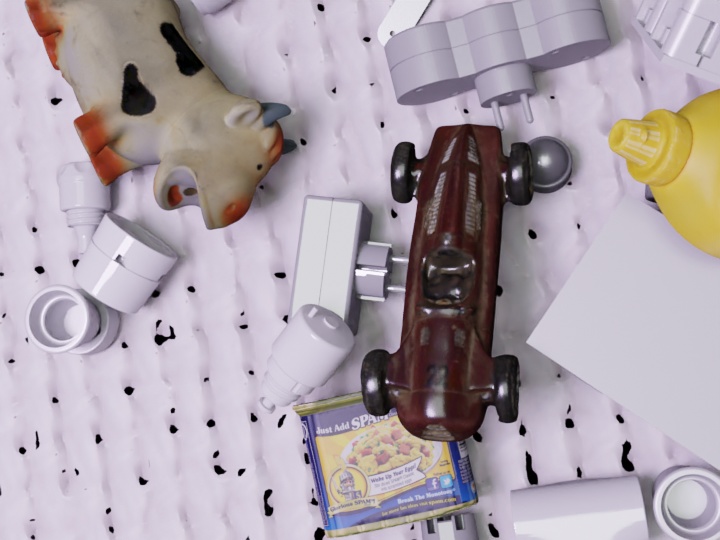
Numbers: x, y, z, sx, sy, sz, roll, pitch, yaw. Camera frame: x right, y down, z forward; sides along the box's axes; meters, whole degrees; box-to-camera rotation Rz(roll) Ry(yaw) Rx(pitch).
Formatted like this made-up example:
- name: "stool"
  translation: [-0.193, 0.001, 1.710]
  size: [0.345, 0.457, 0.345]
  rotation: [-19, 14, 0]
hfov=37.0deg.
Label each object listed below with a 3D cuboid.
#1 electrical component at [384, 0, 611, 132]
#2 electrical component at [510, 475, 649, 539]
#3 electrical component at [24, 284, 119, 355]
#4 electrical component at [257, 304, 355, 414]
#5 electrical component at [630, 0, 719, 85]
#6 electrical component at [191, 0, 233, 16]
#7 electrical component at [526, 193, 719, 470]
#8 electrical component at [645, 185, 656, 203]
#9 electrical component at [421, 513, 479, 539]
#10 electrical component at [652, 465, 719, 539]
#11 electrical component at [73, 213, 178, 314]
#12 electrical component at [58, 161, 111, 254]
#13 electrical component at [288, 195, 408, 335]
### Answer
- name: "electrical component"
  translation: [0.090, -0.125, 0.680]
  size: [0.138, 0.052, 0.073]
  rotation: [-14, 84, 9]
- name: "electrical component"
  translation: [0.135, 0.168, 0.648]
  size: [0.077, 0.043, 0.079]
  rotation: [-9, 83, 9]
- name: "electrical component"
  translation: [-0.189, 0.034, 0.713]
  size: [0.045, 0.055, 0.045]
  rotation: [-1, 84, 10]
- name: "electrical component"
  translation: [-0.036, 0.056, 0.649]
  size: [0.040, 0.040, 0.078]
  rotation: [43, 114, 11]
- name: "electrical component"
  translation: [0.256, -0.122, 0.593]
  size: [0.186, 0.105, 0.060]
  rotation: [20, 114, -4]
- name: "electrical component"
  translation: [-0.094, -0.204, 0.725]
  size: [0.055, 0.045, 0.045]
  rotation: [-32, 80, 6]
- name: "electrical component"
  translation: [0.207, 0.052, 0.638]
  size: [0.186, 0.060, 0.105]
  rotation: [34, 91, 11]
- name: "electrical component"
  translation: [0.202, -0.064, 0.654]
  size: [0.055, 0.055, 0.047]
  rotation: [7, 89, 11]
- name: "electrical component"
  translation: [0.057, 0.175, 0.664]
  size: [0.040, 0.040, 0.046]
  rotation: [-10, 77, 9]
- name: "electrical component"
  translation: [0.192, 0.134, 0.629]
  size: [0.044, 0.065, 0.044]
  rotation: [-1, 85, 10]
- name: "electrical component"
  translation: [-0.157, -0.004, 0.712]
  size: [0.055, 0.055, 0.047]
  rotation: [35, 95, 12]
- name: "electrical component"
  translation: [-0.187, -0.042, 0.731]
  size: [0.035, 0.035, 0.061]
  rotation: [-4, 86, 10]
- name: "electrical component"
  translation: [0.000, 0.000, 0.687]
  size: [0.076, 0.047, 0.083]
  rotation: [6, 84, 9]
